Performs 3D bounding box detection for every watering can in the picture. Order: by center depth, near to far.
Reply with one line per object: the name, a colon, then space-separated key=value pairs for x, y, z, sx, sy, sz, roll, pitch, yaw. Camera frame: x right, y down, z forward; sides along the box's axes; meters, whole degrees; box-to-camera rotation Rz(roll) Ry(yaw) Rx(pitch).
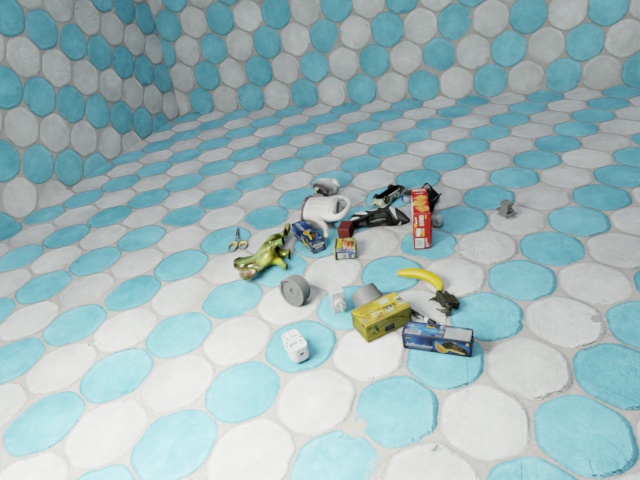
watering can: x=0.007 y=-0.114 z=2.257 sx=0.224 sy=0.102 sz=0.355 roll=3 pitch=32 yaw=23

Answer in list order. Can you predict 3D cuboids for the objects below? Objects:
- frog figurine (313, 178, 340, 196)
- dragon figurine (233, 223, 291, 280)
frog figurine: x=0.041 y=-0.267 z=2.502 sx=0.136 sy=0.121 sz=0.163 roll=-9 pitch=35 yaw=42
dragon figurine: x=-0.239 y=0.049 z=2.073 sx=0.242 sy=0.120 sz=0.417 roll=-15 pitch=21 yaw=7
